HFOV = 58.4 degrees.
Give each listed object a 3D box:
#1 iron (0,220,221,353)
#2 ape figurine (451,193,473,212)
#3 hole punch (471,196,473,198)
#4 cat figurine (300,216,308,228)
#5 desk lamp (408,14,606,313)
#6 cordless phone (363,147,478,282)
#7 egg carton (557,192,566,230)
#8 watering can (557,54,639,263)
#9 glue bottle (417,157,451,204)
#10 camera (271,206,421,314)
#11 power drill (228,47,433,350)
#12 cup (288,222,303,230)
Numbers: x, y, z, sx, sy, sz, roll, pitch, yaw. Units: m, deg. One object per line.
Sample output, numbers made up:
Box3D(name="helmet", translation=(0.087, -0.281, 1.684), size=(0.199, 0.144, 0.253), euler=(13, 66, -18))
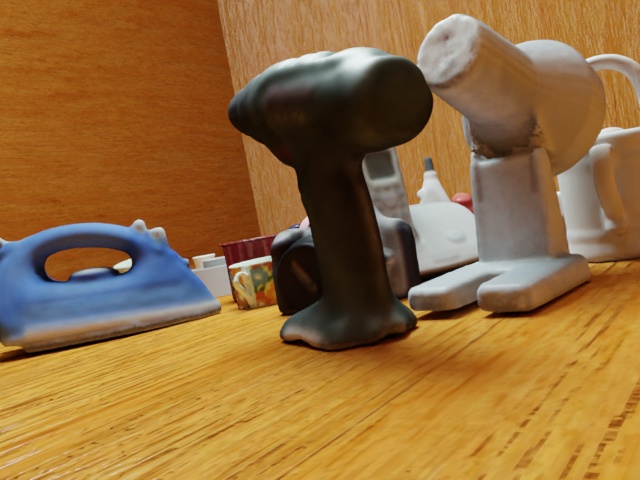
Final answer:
Box3D(name="iron", translation=(-0.255, 0.041, 0.666), size=(0.258, 0.141, 0.118), euler=(-11, 2, -10))
Box3D(name="ape figurine", translation=(0.207, -0.022, 0.826), size=(0.077, 0.092, 0.076), euler=(-10, 2, 11))
Box3D(name="hole punch", translation=(0.268, -0.034, 0.887), size=(0.108, 0.091, 0.101), euler=(-9, 2, 44))
Box3D(name="cat figurine", translation=(0.007, 0.003, 0.766), size=(0.067, 0.118, 0.128), euler=(-11, 1, -4))
Box3D(name="desk lamp", translation=(0.151, -0.065, 0.461), size=(0.117, 0.213, 0.204), euler=(-9, 2, 42))
Box3D(name="cordless phone", translation=(0.105, -0.047, 0.642), size=(0.148, 0.185, 0.094), euler=(-11, 2, -22))
Box3D(name="egg carton", translation=(0.297, -0.025, 0.735), size=(0.151, 0.069, 0.107), euler=(-11, 2, -24))
Box3D(name="watering can", translation=(0.283, -0.082, 0.566), size=(0.100, 0.194, 0.173), euler=(-10, 2, 9))
Box3D(name="glue bottle", translation=(0.216, -0.071, 1.083), size=(0.078, 0.173, 0.037), euler=(-10, 2, 13))
Box3D(name="camera", translation=(0.005, 0.017, 0.540), size=(0.142, 0.101, 0.137), euler=(-10, 2, 30))
Box3D(name="power drill", translation=(-0.002, -0.033, 0.417), size=(0.076, 0.208, 0.229), euler=(-11, 2, -30))
Box3D(name="cup", translation=(0.011, 0.010, 0.923), size=(0.118, 0.095, 0.091), euler=(-10, 1, -2))
